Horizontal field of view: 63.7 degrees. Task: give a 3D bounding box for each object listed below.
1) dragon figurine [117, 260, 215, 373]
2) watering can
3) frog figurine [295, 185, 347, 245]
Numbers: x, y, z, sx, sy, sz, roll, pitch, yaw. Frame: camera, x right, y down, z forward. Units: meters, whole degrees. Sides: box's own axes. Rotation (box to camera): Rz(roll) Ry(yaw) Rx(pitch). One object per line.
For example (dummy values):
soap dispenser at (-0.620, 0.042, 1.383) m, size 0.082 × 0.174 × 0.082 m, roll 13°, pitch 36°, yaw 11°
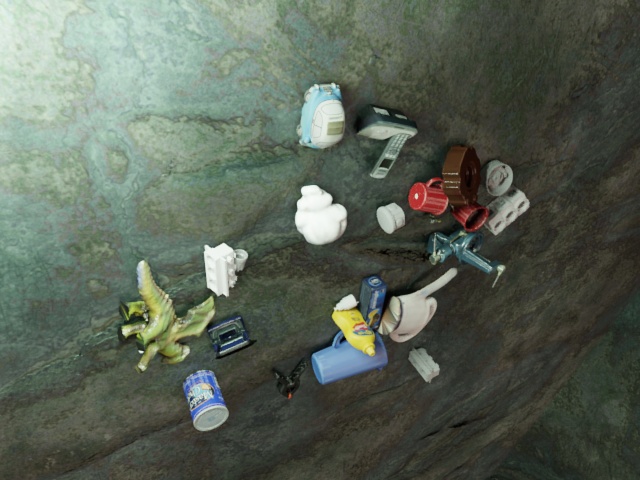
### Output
dragon figurine at (-0.383, 0.197, 1.343) m, size 0.245 × 0.124 × 0.402 m, roll -15°, pitch 136°, yaw -44°
watering can at (0.320, 0.225, 1.768) m, size 0.224 × 0.106 × 0.341 m, roll 4°, pitch 124°, yaw -34°
frog figurine at (0.004, -0.067, 1.334) m, size 0.137 × 0.126 × 0.155 m, roll -3°, pitch 141°, yaw -5°
